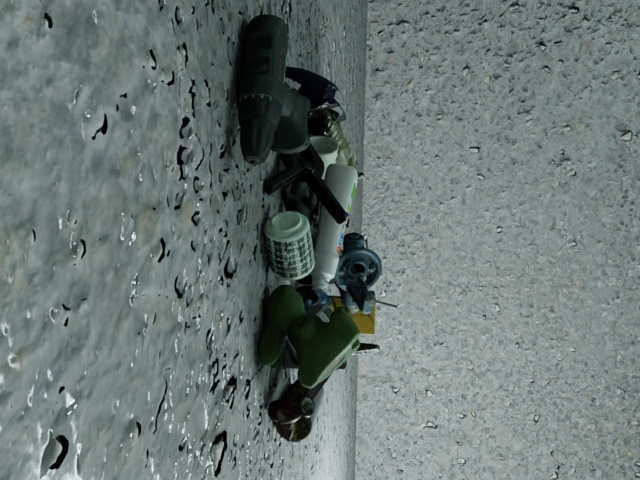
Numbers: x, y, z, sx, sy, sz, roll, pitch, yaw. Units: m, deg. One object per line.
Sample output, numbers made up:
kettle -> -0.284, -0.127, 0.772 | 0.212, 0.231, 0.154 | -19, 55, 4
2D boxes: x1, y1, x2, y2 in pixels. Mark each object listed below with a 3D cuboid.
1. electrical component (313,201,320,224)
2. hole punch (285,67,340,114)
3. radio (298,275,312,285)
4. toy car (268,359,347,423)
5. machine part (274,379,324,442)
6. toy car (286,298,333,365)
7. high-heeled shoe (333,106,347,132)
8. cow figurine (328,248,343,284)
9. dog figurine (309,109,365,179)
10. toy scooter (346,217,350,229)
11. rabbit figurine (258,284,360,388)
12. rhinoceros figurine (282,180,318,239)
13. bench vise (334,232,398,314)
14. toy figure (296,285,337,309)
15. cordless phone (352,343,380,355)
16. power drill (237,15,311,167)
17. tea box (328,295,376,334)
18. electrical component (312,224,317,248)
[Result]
electrical component -> -0.026, -0.070, 1.148 | 0.021, 0.063, 0.094 | -3, 94, -80
hole punch -> -0.025, -0.272, 0.974 | 0.142, 0.116, 0.092 | -47, 130, -77
radio -> -0.003, -0.004, 1.282 | 0.230, 0.073, 0.130 | -76, 166, -60
toy car -> -0.022, 0.270, 1.021 | 0.053, 0.089, 0.202 | 57, 39, -9
machine part -> -0.039, 0.344, 1.112 | 0.243, 0.079, 0.079 | -33, 124, -78
toy car -> -0.016, 0.170, 1.051 | 0.109, 0.103, 0.161 | 58, 14, 2
high-heeled shoe -> 0.010, -0.266, 1.434 | 0.145, 0.086, 0.248 | -48, 131, -25
cow figurine -> 0.033, 0.043, 1.458 | 0.068, 0.098, 0.167 | -65, 156, -53
dog figurine -> 0.017, -0.226, 1.355 | 0.172, 0.121, 0.190 | -15, -85, 59
toy scooter -> 0.037, -0.071, 1.462 | 0.184, 0.075, 0.135 | -74, 144, -76
rabbit figurine -> -0.035, 0.160, 0.931 | 0.159, 0.170, 0.121 | -44, 159, -7
rhinoceros figurine -> -0.034, -0.064, 1.066 | 0.112, 0.073, 0.190 | 77, 17, -55
bench vise -> 0.088, 0.109, 1.296 | 0.241, 0.129, 0.223 | -117, -143, -63
toy figure -> -0.009, 0.152, 1.226 | 0.180, 0.089, 0.082 | 76, 25, -68
cordless phone -> 0.080, 0.314, 1.536 | 0.146, 0.184, 0.089 | 72, 17, -65
power drill -> -0.072, -0.197, 0.812 | 0.207, 0.086, 0.232 | 31, 58, -71
tea box -> 0.069, 0.205, 1.485 | 0.068, 0.170, 0.098 | -7, 97, -83
electrical component -> -0.020, 0.013, 1.130 | 0.078, 0.102, 0.045 | 62, 16, -18
